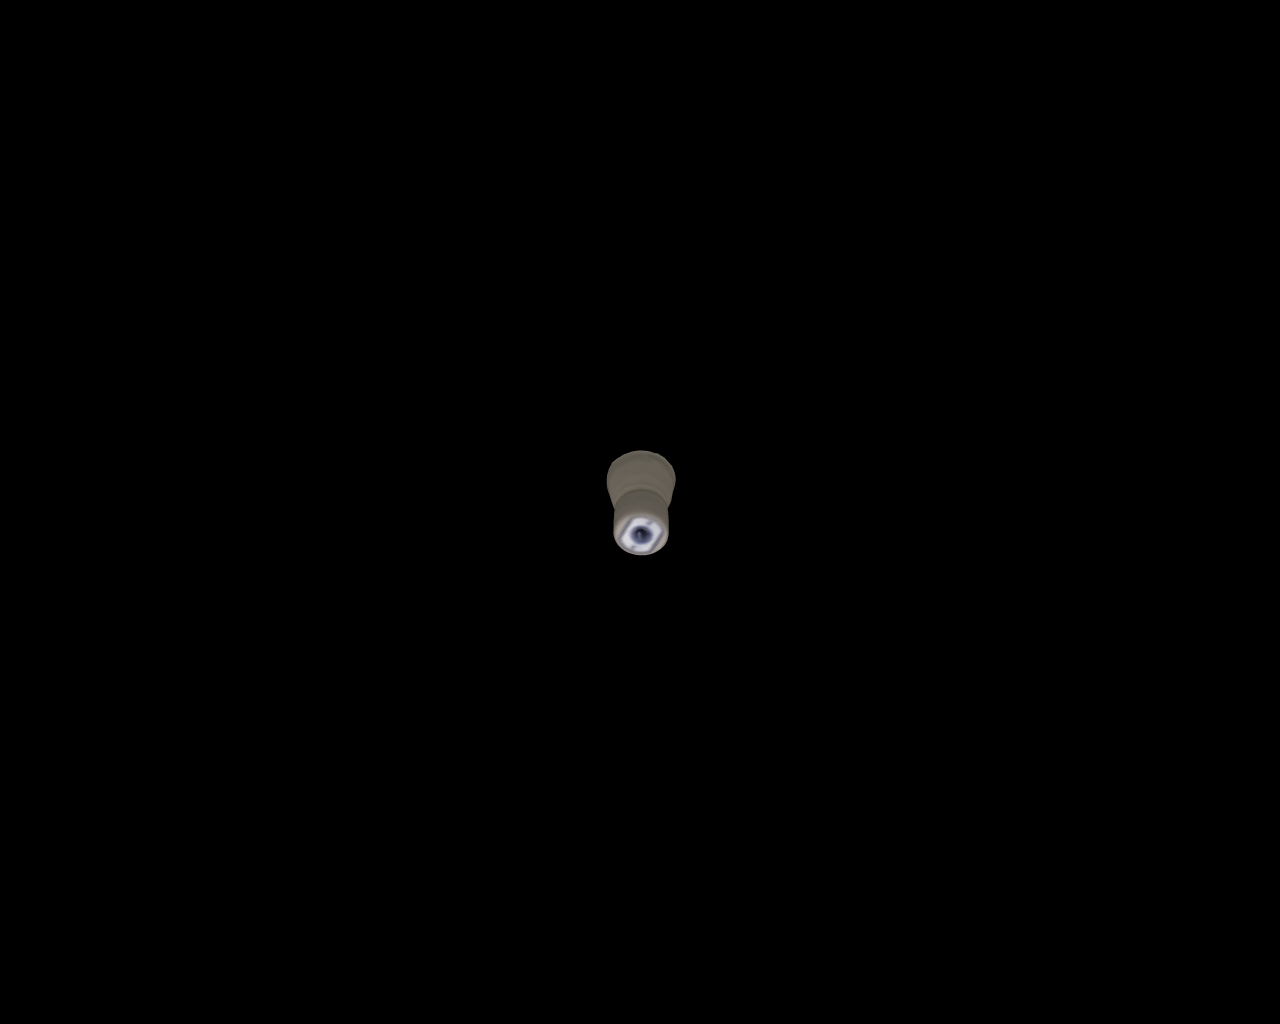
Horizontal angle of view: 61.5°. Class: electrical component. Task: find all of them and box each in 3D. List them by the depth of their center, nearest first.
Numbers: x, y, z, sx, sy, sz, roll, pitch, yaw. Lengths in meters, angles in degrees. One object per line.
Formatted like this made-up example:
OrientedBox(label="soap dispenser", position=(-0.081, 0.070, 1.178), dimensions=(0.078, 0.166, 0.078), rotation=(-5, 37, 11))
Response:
OrientedBox(label="electrical component", position=(0.001, -0.003, 0.650), dimensions=(0.044, 0.044, 0.065), rotation=(0, 34, 0))
